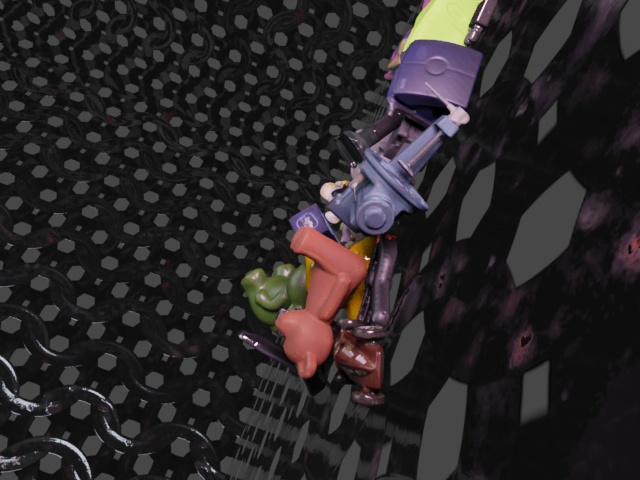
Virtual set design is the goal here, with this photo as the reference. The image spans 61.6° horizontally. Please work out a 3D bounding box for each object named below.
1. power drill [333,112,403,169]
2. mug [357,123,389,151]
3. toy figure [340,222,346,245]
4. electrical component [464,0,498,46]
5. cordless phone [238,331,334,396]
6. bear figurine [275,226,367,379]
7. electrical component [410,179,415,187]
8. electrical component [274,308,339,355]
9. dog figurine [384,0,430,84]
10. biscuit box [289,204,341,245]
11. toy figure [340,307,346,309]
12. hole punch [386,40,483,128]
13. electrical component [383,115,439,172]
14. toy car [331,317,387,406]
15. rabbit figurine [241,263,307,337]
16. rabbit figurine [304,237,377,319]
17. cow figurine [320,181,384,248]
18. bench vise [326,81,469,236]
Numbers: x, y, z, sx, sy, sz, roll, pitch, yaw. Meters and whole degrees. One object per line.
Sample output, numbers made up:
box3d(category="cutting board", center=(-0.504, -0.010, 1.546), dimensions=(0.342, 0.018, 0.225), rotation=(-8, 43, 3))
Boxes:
box3d(category="power drill", center=(0.133, -0.227, 1.067), dimensions=(0.207, 0.086, 0.232), rotation=(-31, 7, -8))
box3d(category="mug", center=(0.135, -0.224, 1.318), dimensions=(0.107, 0.110, 0.081), rotation=(96, -177, -46))
box3d(category="toy figure", center=(0.088, -0.058, 1.362), dimensions=(0.064, 0.058, 0.154), rotation=(10, -76, -54))
box3d(category="electrical component", center=(0.263, -0.364, 0.871), dimensions=(0.063, 0.021, 0.094), rotation=(-80, 12, -75))
box3d(category="cordless phone", center=(-0.072, 0.217, 1.028), dimensions=(0.088, 0.184, 0.146), rotation=(-64, 3, -8))
box3d(category="bear figurine", center=(-0.018, 0.092, 0.794), dimensions=(0.195, 0.132, 0.120), rotation=(-59, 6, 1))
box3d(category="electrical component", center=(0.133, -0.081, 0.944), dimensions=(0.102, 0.045, 0.078), rotation=(113, 149, -58))
box3d(category="electrical component", center=(-0.012, 0.155, 0.918), dimensions=(0.115, 0.134, 0.058), rotation=(137, 154, -77))
box3d(category="dog figurine", center=(0.225, -0.413, 1.096), dimensions=(0.191, 0.108, 0.219), rotation=(-178, 113, -87))
box3d(category="biscuit box", center=(-0.002, -0.003, 1.058), dimensions=(0.063, 0.059, 0.202), rotation=(-29, -20, 4))
box3d(category="toy figure", center=(0.017, 0.095, 1.088), dimensions=(0.180, 0.082, 0.089), rotation=(-18, 83, 61))
box3d(category="hole punch", center=(0.172, -0.238, 0.804), dimensions=(0.142, 0.116, 0.092), rotation=(-69, 12, -17))
box3d(category="electrical component", center=(0.146, -0.151, 0.894), dimensions=(0.119, 0.075, 0.048), rotation=(129, 164, -63))
box3d(category="toy car", center=(0.043, 0.145, 0.663), dimensions=(0.202, 0.053, 0.089), rotation=(143, 132, -83))
box3d(category="rabbit figurine", center=(-0.061, 0.109, 1.033), dimensions=(0.170, 0.121, 0.159), rotation=(-30, 63, 47))
box3d(category="rabbit figurine", center=(0.044, 0.056, 0.907), dimensions=(0.173, 0.122, 0.162), rotation=(-34, 32, 49))
box3d(category="cow figurine", center=(0.064, -0.063, 1.031), dimensions=(0.068, 0.167, 0.098), rotation=(-7, -34, -44))
box3d(category="bench vise", center=(0.116, -0.099, 0.781), dimensions=(0.240, 0.129, 0.223), rotation=(-45, 0, 16))
